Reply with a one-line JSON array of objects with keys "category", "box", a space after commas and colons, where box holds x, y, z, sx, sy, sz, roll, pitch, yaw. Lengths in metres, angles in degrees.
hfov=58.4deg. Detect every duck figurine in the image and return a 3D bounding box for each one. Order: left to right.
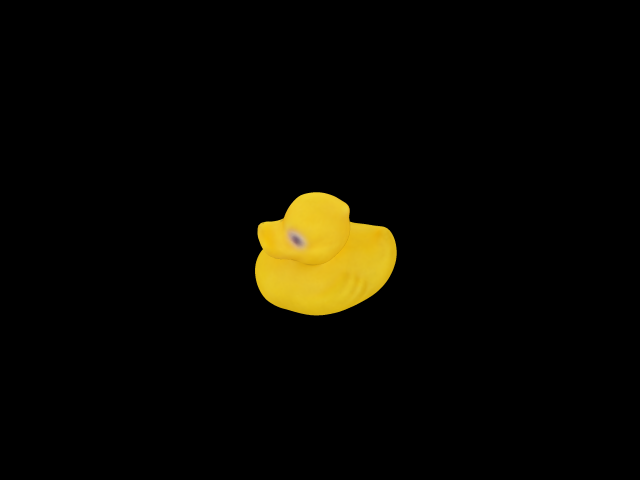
[{"category": "duck figurine", "box": [0.004, 0.001, 0.400, 0.104, 0.086, 0.077, -8, 56, -5]}]
